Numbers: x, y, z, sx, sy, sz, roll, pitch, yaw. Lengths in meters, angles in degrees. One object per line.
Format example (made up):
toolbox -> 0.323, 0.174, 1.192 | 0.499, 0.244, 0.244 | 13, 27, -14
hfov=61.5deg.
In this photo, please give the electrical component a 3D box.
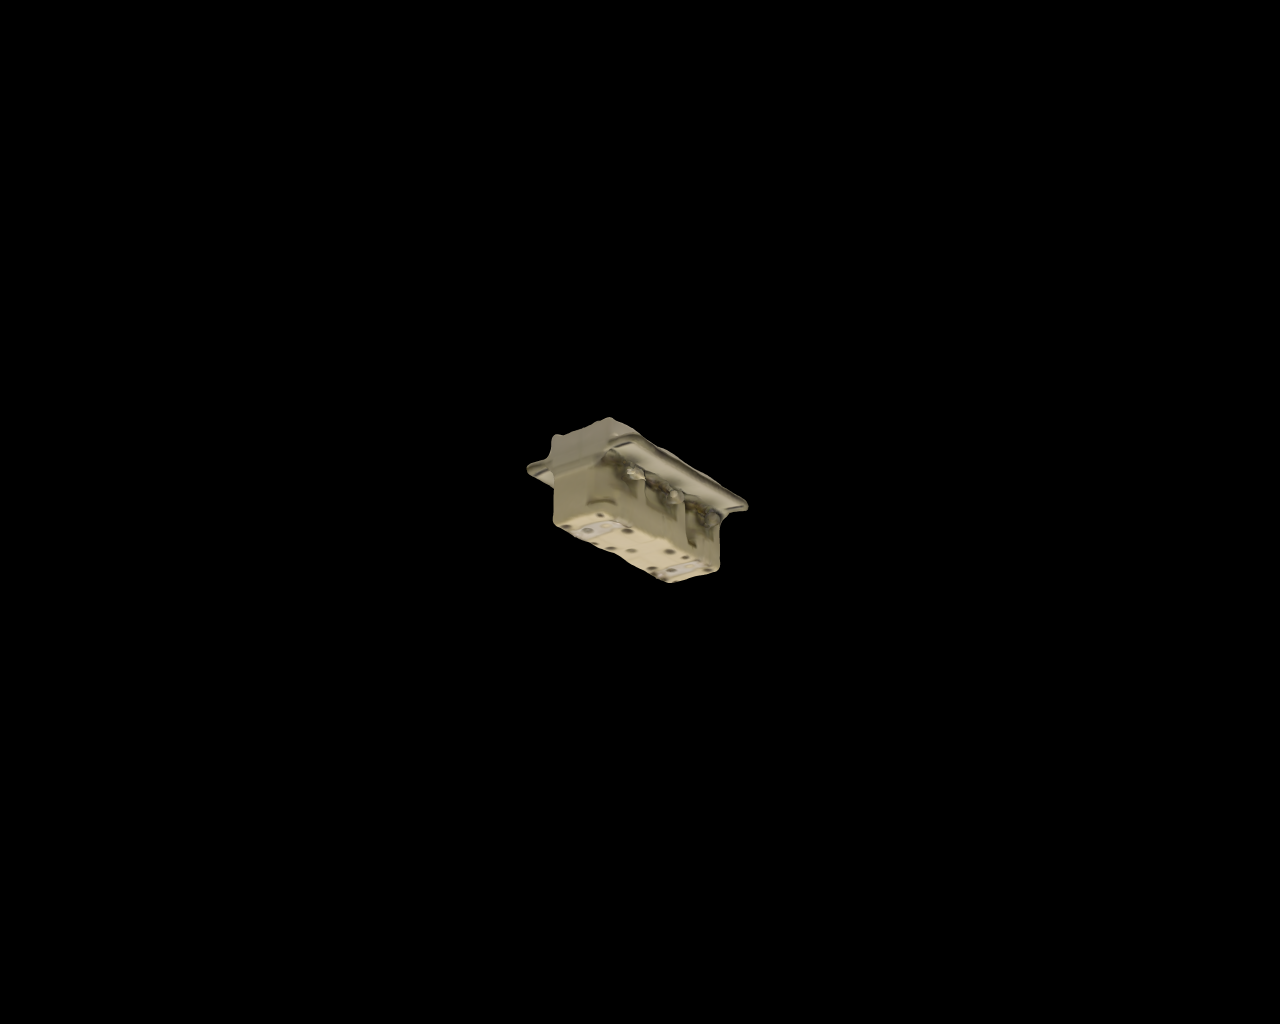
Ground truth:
electrical component -> 0.001, -0.003, 0.650 | 0.078, 0.063, 0.121 | -17, -29, 33
